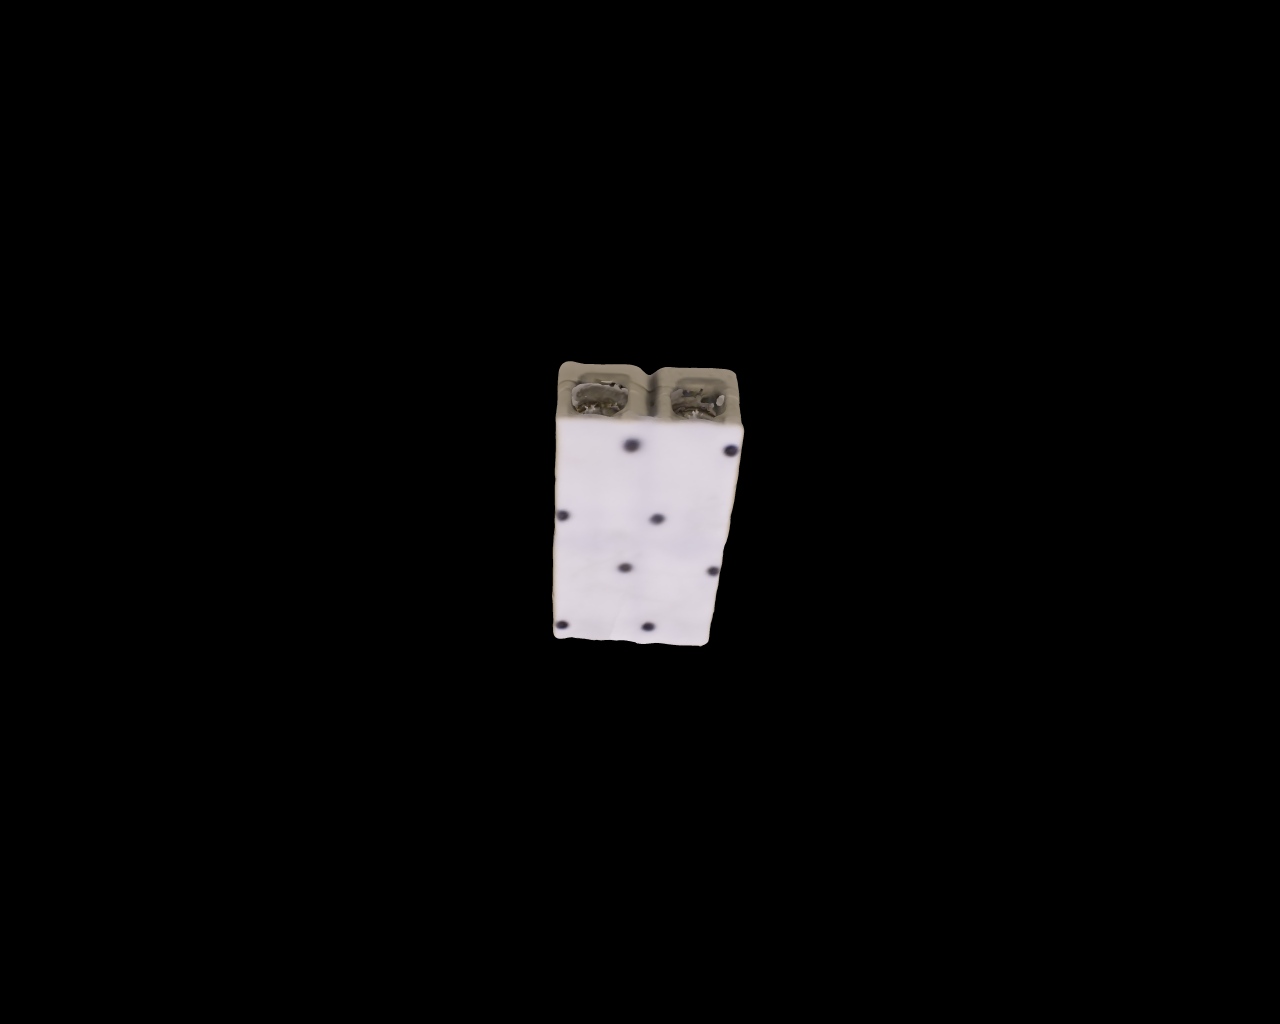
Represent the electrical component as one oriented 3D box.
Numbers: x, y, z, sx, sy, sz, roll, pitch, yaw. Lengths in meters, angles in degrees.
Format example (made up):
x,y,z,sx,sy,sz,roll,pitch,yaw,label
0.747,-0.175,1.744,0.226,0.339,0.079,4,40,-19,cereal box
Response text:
x,y,z,sx,sy,sz,roll,pitch,yaw,label
0.001,-0.003,0.650,0.105,0.186,0.060,2,43,-2,electrical component
